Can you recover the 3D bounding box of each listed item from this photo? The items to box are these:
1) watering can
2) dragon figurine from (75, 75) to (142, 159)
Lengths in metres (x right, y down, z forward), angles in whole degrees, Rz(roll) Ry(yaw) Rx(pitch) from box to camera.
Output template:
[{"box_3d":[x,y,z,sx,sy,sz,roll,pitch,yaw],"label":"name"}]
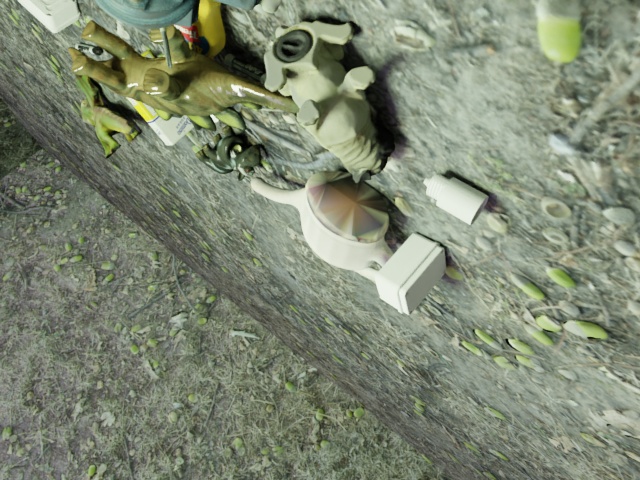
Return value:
[{"box_3d":[0.003,-0.046,0.914,0.350,0.105,0.220,37,-23,12],"label":"watering can"},{"box_3d":[-0.606,-0.362,1.421,0.124,0.240,0.409,-39,16,-24],"label":"dragon figurine"}]
